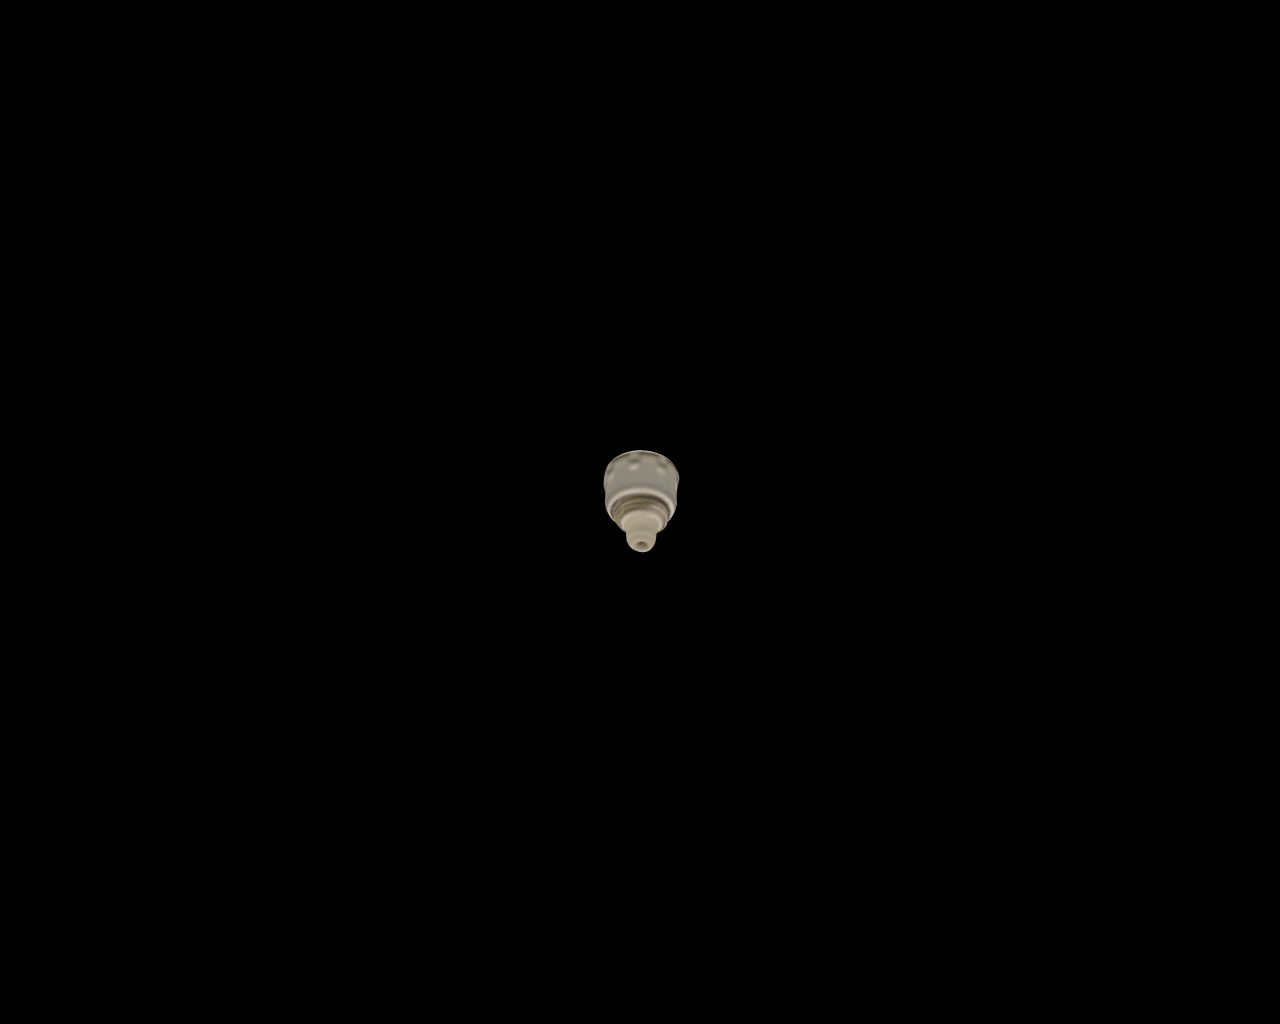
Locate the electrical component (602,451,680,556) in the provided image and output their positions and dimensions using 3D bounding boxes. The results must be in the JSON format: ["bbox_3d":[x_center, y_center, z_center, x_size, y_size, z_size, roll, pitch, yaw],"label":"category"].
[{"bbox_3d":[0.001,-0.003,0.650,0.048,0.062,0.048,0,-40,0],"label":"electrical component"}]
